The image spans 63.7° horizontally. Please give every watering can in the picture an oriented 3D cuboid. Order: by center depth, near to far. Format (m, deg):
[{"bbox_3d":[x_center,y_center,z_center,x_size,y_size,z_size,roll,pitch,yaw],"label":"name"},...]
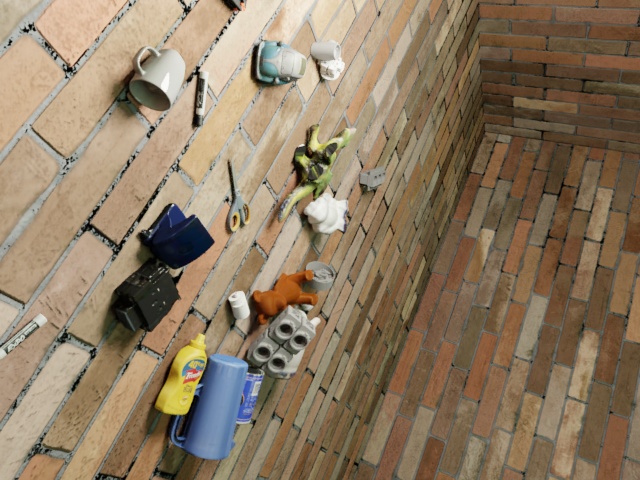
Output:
[{"bbox_3d":[-0.087,0.340,1.685,0.345,0.104,0.225,29,78,-67],"label":"watering can"}]

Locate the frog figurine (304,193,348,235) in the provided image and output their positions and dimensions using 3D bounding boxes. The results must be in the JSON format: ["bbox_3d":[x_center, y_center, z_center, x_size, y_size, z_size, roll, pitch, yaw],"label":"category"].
[{"bbox_3d":[0.005,-0.084,1.679,0.159,0.124,0.135,2,115,-34],"label":"frog figurine"}]

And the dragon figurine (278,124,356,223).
[{"bbox_3d":[-0.005,-0.198,1.597,0.414,0.123,0.239,-60,159,-11],"label":"dragon figurine"}]
